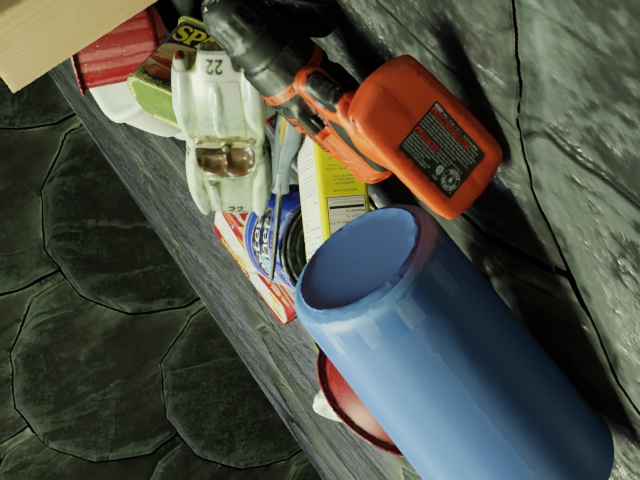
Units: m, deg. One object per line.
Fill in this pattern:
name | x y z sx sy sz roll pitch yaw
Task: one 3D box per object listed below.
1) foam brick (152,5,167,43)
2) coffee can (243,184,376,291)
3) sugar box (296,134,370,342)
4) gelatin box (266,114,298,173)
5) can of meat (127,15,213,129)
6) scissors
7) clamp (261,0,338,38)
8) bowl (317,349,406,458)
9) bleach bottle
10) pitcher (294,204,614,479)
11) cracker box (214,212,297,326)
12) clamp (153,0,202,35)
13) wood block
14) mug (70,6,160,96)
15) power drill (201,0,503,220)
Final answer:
foam brick | -0.172 -0.228 1.126 0.053 0.051 0.078 53 169 -2
coffee can | -0.007 0.001 1.005 0.103 0.102 0.140 57 168 -15
sugar box | 0.014 -0.006 0.855 0.093 0.048 0.176 162 100 -79
gelatin box | -0.012 -0.088 0.951 0.073 0.030 0.089 54 168 -7
can of meat | -0.110 -0.145 0.960 0.102 0.083 0.057 25 153 26
scissors | -0.029 -0.051 0.869 0.096 0.016 0.202 -119 32 -74
clamp | -0.036 -0.168 0.790 0.120 0.039 0.171 48 173 10
bowl | 0.081 0.114 0.954 0.162 0.161 0.055 48 136 26
bleach bottle | -0.192 -0.163 1.265 0.102 0.068 0.250 57 -173 14
pitcher | 0.090 0.086 0.737 0.242 0.145 0.149 51 162 -29
cracker box | -0.061 0.016 1.351 0.164 0.072 0.214 54 170 4
clamp | -0.138 -0.222 1.039 0.165 0.036 0.210 36 159 47
wood block | -0.165 -0.210 0.756 0.090 0.206 0.091 50 168 17
mug | -0.197 -0.201 1.003 0.093 0.081 0.117 -126 24 -73
power drill | 0.018 -0.090 0.676 0.184 0.057 0.188 39 178 -29
